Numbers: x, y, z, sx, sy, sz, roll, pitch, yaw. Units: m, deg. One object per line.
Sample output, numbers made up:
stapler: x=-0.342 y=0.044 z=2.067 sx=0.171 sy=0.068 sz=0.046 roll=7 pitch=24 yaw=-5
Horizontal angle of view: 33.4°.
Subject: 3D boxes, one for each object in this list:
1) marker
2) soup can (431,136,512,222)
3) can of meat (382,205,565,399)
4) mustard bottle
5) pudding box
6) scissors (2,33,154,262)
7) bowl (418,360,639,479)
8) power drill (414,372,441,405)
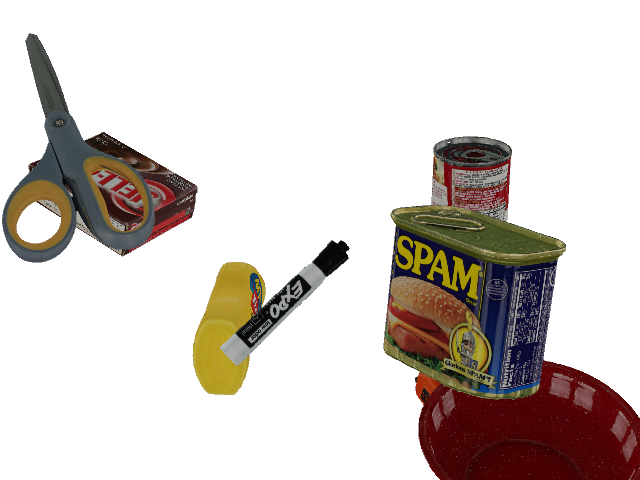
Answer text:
marker: x=-0.024 y=0.044 z=0.787 sx=0.121 sy=0.020 sz=0.020 roll=-44 pitch=10 yaw=-10
soup can: x=0.133 y=-0.033 z=0.943 sx=0.068 sy=0.102 sz=0.068 roll=-1 pitch=25 yaw=0
can of meat: x=0.081 y=0.033 z=0.595 sx=0.057 sy=0.084 sz=0.102 roll=-6 pitch=19 yaw=-35
mustard bottle: x=-0.095 y=0.079 z=1.172 sx=0.058 sy=0.096 sz=0.191 roll=2 pitch=28 yaw=4
pudding box: x=-0.175 y=-0.041 z=0.899 sx=0.114 sy=0.039 sz=0.089 roll=28 pitch=35 yaw=22
scissors: x=-0.175 y=-0.057 z=0.661 sx=0.096 sy=0.016 sz=0.202 roll=-30 pitch=56 yaw=-21
bowl: x=0.151 y=0.157 z=0.770 sx=0.162 sy=0.055 sz=0.162 roll=-1 pitch=36 yaw=1
power drill: x=0.146 y=0.109 z=1.135 sx=0.057 sy=0.188 sz=0.184 roll=-8 pitch=24 yaw=-13
